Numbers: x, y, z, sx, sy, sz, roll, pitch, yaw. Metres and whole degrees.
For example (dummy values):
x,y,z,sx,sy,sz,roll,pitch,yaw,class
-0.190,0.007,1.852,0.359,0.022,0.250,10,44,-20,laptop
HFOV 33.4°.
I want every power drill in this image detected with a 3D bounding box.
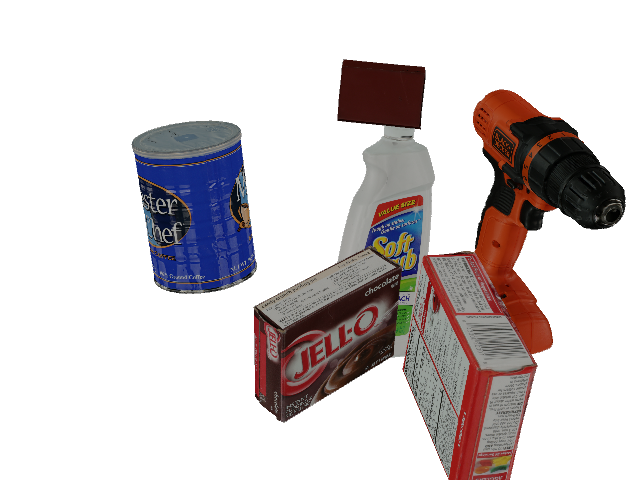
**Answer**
x,y,z,sx,sy,sz,roll,pitch,yaw,class
0.166,-0.005,0.842,0.057,0.188,0.184,-3,31,-18,power drill

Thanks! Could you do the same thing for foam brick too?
x,y,z,sx,sy,sz,roll,pitch,yaw,class
0.056,-0.134,0.975,0.078,0.051,0.053,6,16,3,foam brick

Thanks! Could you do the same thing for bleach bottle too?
x,y,z,sx,sy,sz,roll,pitch,yaw,class
0.063,-0.004,1.112,0.102,0.251,0.068,1,18,-11,bleach bottle

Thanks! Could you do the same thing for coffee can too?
x,y,z,sx,sy,sz,roll,pitch,yaw,class
-0.119,-0.033,1.021,0.103,0.140,0.103,-5,21,2,coffee can

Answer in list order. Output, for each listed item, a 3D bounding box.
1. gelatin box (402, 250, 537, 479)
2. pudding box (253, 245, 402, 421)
x,y,z,sx,sy,sz,roll,pitch,yaw,class
0.067,0.059,0.495,0.030,0.073,0.089,-2,33,-12,gelatin box
0.005,0.066,0.765,0.113,0.090,0.039,-29,49,-32,pudding box
